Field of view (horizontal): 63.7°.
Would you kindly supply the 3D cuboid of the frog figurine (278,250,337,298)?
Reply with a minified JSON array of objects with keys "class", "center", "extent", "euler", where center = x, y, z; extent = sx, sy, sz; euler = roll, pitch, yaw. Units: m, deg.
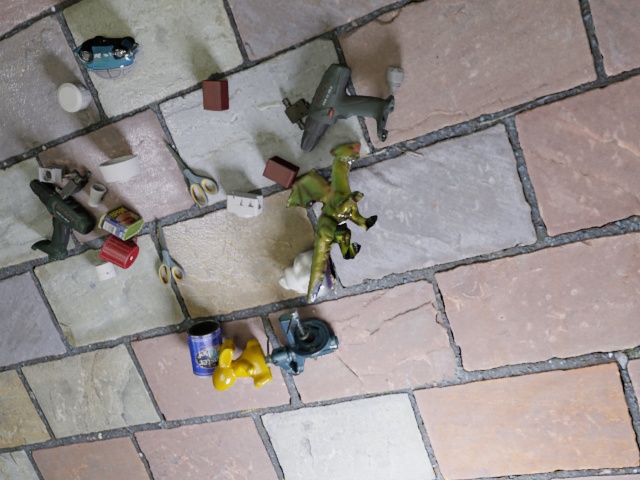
[{"class":"frog figurine","center":[-0.042,0.097,1.401],"extent":[0.159,0.125,0.134],"euler":[-15,123,8]}]

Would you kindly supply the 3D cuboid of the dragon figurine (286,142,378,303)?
[{"class":"dragon figurine","center":[0.004,-0.067,1.327],"extent":[0.246,0.121,0.407],"euler":[42,106,38]}]
